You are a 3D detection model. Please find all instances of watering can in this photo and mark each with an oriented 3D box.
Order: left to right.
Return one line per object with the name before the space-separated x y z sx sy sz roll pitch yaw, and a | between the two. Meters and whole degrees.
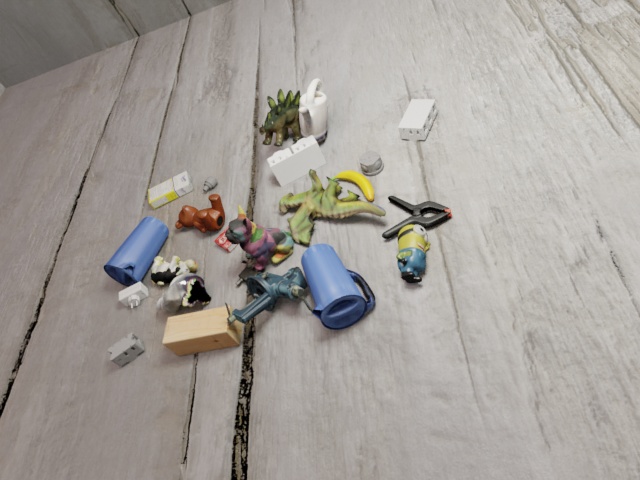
watering can | -0.032 -0.453 1.878 0.104 0.219 0.356 6 35 9

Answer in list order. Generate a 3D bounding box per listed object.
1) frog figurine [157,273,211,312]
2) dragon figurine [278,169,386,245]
frog figurine | -0.446 0.166 1.634 0.159 0.121 0.139 -5 17 32
dragon figurine | 0.005 -0.084 1.676 0.415 0.120 0.243 34 88 42
